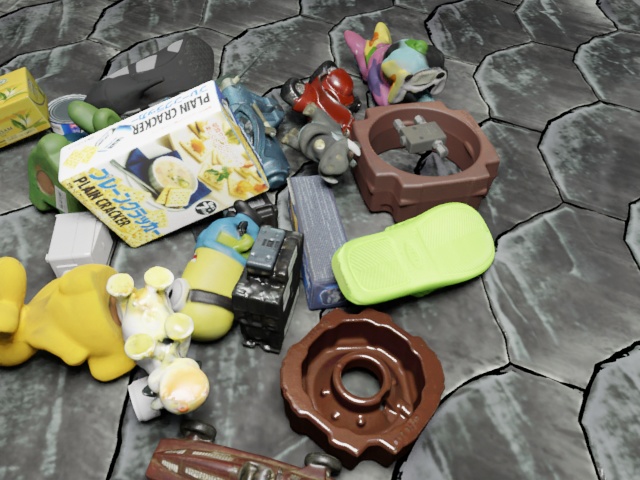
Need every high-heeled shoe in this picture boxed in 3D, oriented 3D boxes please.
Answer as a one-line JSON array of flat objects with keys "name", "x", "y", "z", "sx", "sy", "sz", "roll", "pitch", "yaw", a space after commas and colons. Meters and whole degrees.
[{"name": "high-heeled shoe", "x": -0.272, "y": -0.263, "z": 0.881, "sx": 0.145, "sy": 0.086, "sz": 0.249, "roll": -13, "pitch": 24, "yaw": 21}]

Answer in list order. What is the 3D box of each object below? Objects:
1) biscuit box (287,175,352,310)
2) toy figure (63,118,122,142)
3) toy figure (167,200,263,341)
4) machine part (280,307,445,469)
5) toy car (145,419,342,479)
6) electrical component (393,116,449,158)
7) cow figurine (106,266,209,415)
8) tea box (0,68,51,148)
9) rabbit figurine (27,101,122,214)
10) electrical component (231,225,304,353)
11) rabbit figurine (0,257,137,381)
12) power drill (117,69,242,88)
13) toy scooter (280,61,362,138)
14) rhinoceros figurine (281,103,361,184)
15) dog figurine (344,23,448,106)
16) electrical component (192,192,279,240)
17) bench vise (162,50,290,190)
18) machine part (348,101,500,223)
[{"name": "biscuit box", "x": -0.002, "y": -0.002, "z": 0.739, "sx": 0.063, "sy": 0.059, "sz": 0.203, "roll": -6, "pitch": 48, "yaw": -9}, {"name": "toy figure", "x": -0.380, "y": -0.156, "z": 0.866, "sx": 0.064, "sy": 0.057, "sz": 0.154, "roll": 31, "pitch": 49, "yaw": 16}, {"name": "toy figure", "x": -0.123, "y": 0.038, "z": 0.668, "sx": 0.089, "sy": 0.082, "sz": 0.180, "roll": 20, "pitch": 59, "yaw": 13}, {"name": "machine part", "x": 0.045, "y": 0.160, "z": 0.597, "sx": 0.179, "sy": 0.056, "sz": 0.179, "roll": 2, "pitch": 48, "yaw": -2}, {"name": "toy car", "x": -0.072, "y": 0.236, "z": 0.526, "sx": 0.202, "sy": 0.053, "sz": 0.089, "roll": 14, "pitch": 52, "yaw": 8}, {"name": "electrical component", "x": 0.149, "y": -0.150, "z": 0.790, "sx": 0.063, "sy": 0.021, "sz": 0.094, "roll": -14, "pitch": 50, "yaw": -14}, {"name": "cow figurine", "x": -0.164, "y": 0.115, "z": 0.554, "sx": 0.068, "sy": 0.098, "sz": 0.167, "roll": -16, "pitch": 54, "yaw": -24}, {"name": "tea box", "x": -0.535, "y": -0.199, "z": 0.867, "sx": 0.170, "sy": 0.068, "sz": 0.098, "roll": -26, "pitch": 53, "yaw": -6}, {"name": "rabbit figurine", "x": -0.333, "y": -0.122, "z": 0.791, "sx": 0.121, "sy": 0.158, "sz": 0.170, "roll": 18, "pitch": 34, "yaw": 26}, {"name": "electrical component", "x": -0.059, "y": 0.050, "z": 0.639, "sx": 0.058, "sy": 0.134, "sz": 0.115, "roll": 10, "pitch": 46, "yaw": 6}, {"name": "rabbit figurine", "x": -0.307, "y": 0.096, "z": 0.595, "sx": 0.173, "sy": 0.162, "sz": 0.122, "roll": -15, "pitch": 61, "yaw": 7}, {"name": "power drill", "x": -0.259, "y": -0.237, "z": 0.930, "sx": 0.208, "sy": 0.085, "sz": 0.232, "roll": 25, "pitch": 50, "yaw": 24}, {"name": "toy scooter", "x": 0.021, "y": -0.240, "z": 0.942, "sx": 0.135, "sy": 0.075, "sz": 0.184, "roll": 43, "pitch": 40, "yaw": 3}, {"name": "rhinoceros figurine", "x": 0.005, "y": -0.140, "z": 0.795, "sx": 0.112, "sy": 0.073, "sz": 0.190, "roll": 37, "pitch": 14, "yaw": -16}, {"name": "dog figurine", "x": 0.125, "y": -0.327, "z": 0.968, "sx": 0.108, "sy": 0.191, "sz": 0.219, "roll": -21, "pitch": 67, "yaw": -12}, {"name": "electrical component", "x": -0.126, "y": -0.037, "z": 0.774, "sx": 0.119, "sy": 0.047, "sz": 0.075, "roll": -13, "pitch": 49, "yaw": -16}, {"name": "bench vise", "x": -0.147, "y": -0.178, "z": 0.818, "sx": 0.240, "sy": 0.129, "sz": 0.223, "roll": 0, "pitch": 67, "yaw": -46}, {"name": "machine part", "x": 0.156, "y": -0.124, "z": 0.840, "sx": 0.201, "sy": 0.087, "sz": 0.202, "roll": -8, "pitch": 47, "yaw": -10}]
